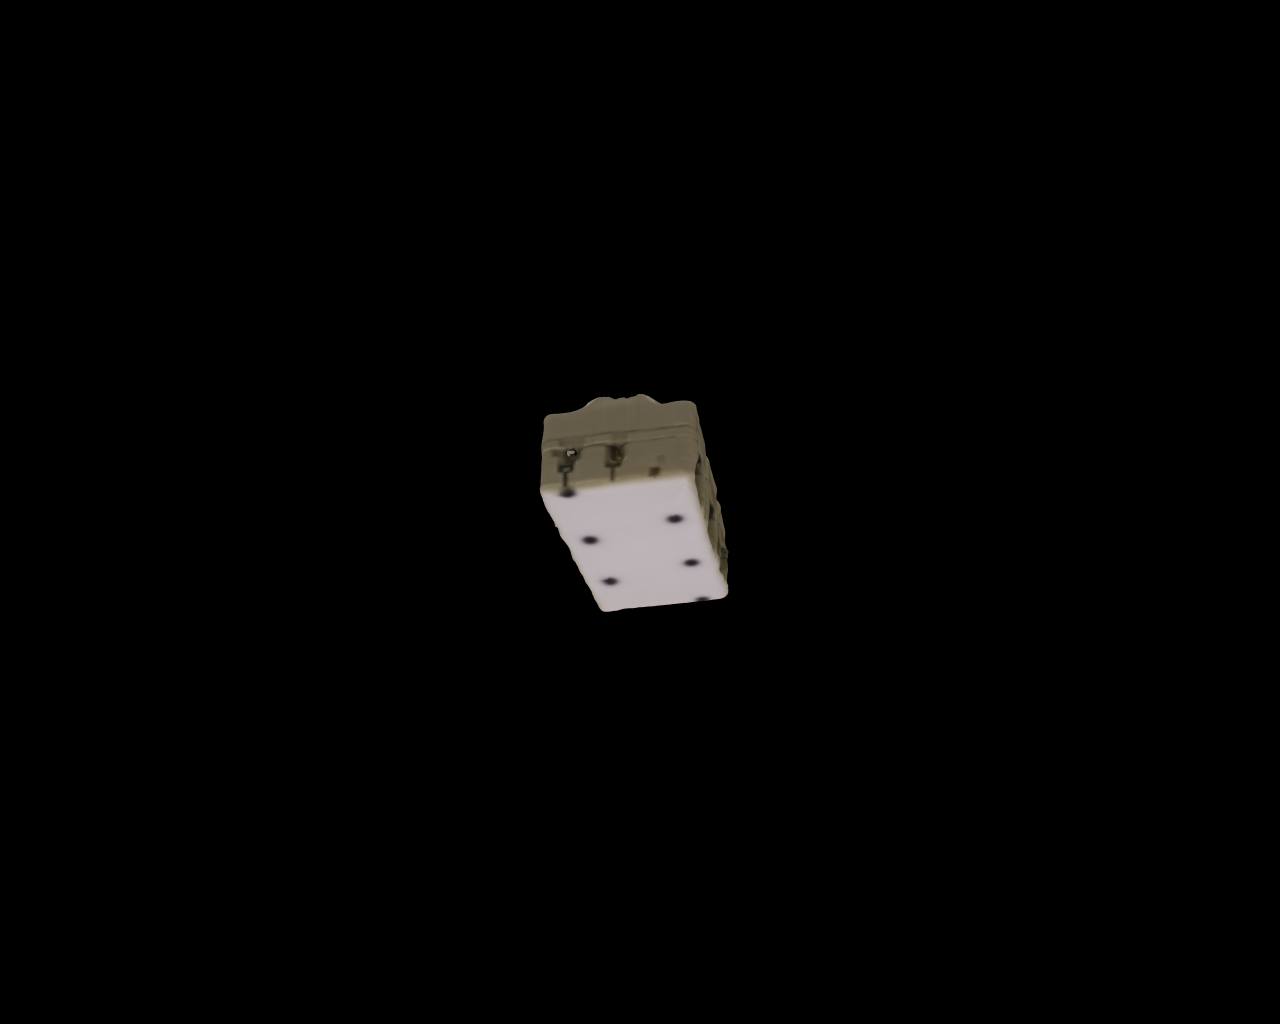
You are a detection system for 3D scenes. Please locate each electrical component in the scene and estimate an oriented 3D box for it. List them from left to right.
[{"bbox_3d":[0.001,-0.003,0.650,0.089,0.062,0.150,-6,-32,9],"label":"electrical component"}]
